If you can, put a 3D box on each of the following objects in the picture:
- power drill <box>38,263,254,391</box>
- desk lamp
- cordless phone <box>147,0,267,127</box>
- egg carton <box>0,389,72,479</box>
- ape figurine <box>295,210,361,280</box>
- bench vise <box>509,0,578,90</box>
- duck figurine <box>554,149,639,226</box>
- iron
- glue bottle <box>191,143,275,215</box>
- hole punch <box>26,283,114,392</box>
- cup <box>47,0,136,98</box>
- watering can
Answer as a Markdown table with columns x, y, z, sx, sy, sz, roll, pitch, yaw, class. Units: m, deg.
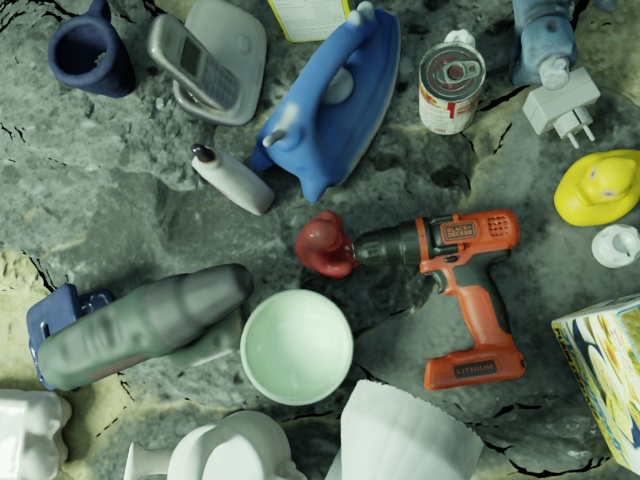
| x | y | z | sx | sy | sz | roll | pitch | yaw | class |
| --- | --- | --- | --- | --- | --- | --- | --- | --- | --- |
| -0.150 | 0.088 | 0.587 | 0.229 | 0.208 | 0.075 | -23 | 77 | 5 | power drill |
| 0.054 | 0.232 | 0.525 | 0.117 | 0.214 | 0.203 | 25 | 85 | 13 | desk lamp |
| -0.130 | -0.223 | 0.652 | 0.094 | 0.185 | 0.148 | 5 | 81 | 10 | cordless phone |
| -0.367 | 0.228 | 0.667 | 0.150 | 0.069 | 0.107 | -1 | 80 | 9 | egg carton |
| 0.006 | 0.002 | 0.637 | 0.076 | 0.092 | 0.078 | 3 | 80 | 10 | ape figurine |
| 0.246 | -0.271 | 0.583 | 0.121 | 0.220 | 0.207 | -22 | 77 | 5 | bench vise |
| 0.306 | -0.063 | 0.605 | 0.104 | 0.086 | 0.077 | -32 | 76 | 2 | duck figurine |
| 0.016 | -0.180 | 0.643 | 0.118 | 0.141 | 0.258 | 30 | 86 | 13 | iron |
| -0.104 | -0.073 | 0.627 | 0.078 | 0.173 | 0.037 | 29 | 86 | 13 | glue bottle |
| -0.293 | 0.116 | 0.665 | 0.101 | 0.091 | 0.108 | -23 | 77 | 4 | hole punch |
| -0.273 | -0.233 | 0.723 | 0.091 | 0.095 | 0.118 | 10 | 82 | 11 | cup |
| -0.104 | 0.231 | 0.560 | 0.172 | 0.194 | 0.101 | -16 | 78 | 6 | watering can |
